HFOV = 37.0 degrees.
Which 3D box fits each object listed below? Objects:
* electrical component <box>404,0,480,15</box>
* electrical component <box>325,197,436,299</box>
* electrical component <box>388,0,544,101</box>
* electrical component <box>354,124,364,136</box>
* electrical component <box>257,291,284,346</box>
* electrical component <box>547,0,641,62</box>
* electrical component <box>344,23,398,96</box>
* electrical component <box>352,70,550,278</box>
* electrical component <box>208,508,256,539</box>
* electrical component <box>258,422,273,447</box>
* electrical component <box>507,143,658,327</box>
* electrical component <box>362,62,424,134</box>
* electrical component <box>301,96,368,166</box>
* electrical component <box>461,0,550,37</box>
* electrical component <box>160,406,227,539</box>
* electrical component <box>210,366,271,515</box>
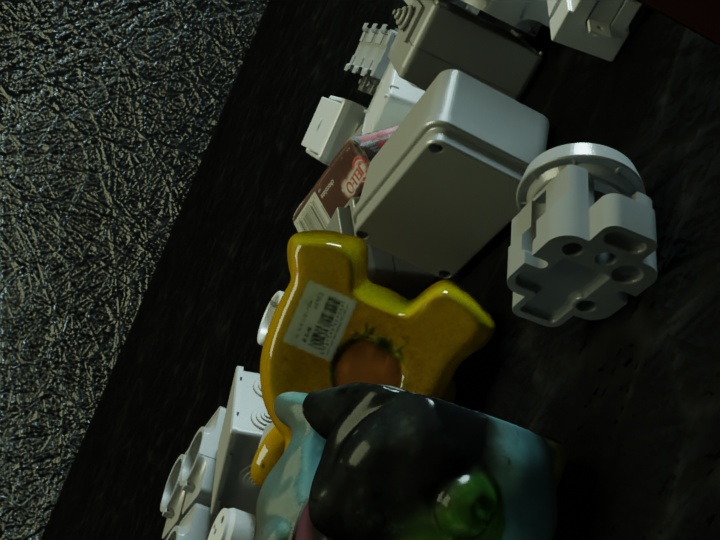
[{"bbox_3d":[0.096,-0.299,0.883,0.186,0.060,0.105,-62,16,18],"label":"electrical component"},{"bbox_3d":[0.000,0.000,0.748,0.096,0.061,0.061,-49,43,50],"label":"electrical component"},{"bbox_3d":[0.060,-0.140,0.707,0.061,0.096,0.061,-62,16,19],"label":"electrical component"},{"bbox_3d":[0.000,-0.064,0.899,0.083,0.047,0.075,-48,25,51],"label":"electrical component"},{"bbox_3d":[-0.058,0.049,0.935,0.055,0.047,0.055,-58,18,31],"label":"electrical component"},{"bbox_3d":[0.131,-0.152,0.580,0.066,0.048,0.055,-84,15,-46],"label":"electrical component"},{"bbox_3d":[0.032,-0.176,0.921,0.078,0.063,0.121,-65,15,8],"label":"electrical component"},{"bbox_3d":[0.053,-0.053,0.643,0.113,0.078,0.057,-48,21,50],"label":"electrical component"},{"bbox_3d":[-0.078,0.199,0.773,0.045,0.055,0.045,-58,18,31],"label":"electrical component"},{"bbox_3d":[-0.034,0.111,0.765,0.083,0.047,0.075,-40,30,61],"label":"electrical component"},{"bbox_3d":[0.098,-0.018,0.479,0.078,0.058,0.057,-49,26,50],"label":"electrical component"},{"bbox_3d":[0.037,-0.113,0.829,0.096,0.061,0.061,119,166,-51],"label":"electrical component"},{"bbox_3d":[-0.012,-0.124,0.998,0.061,0.061,0.096,-66,15,6],"label":"electrical component"},{"bbox_3d":[0.048,-0.213,0.679,0.060,0.186,0.105,-63,16,15],"label":"electrical component"},{"bbox_3d":[-0.137,0.224,0.930,0.105,0.060,0.186,-52,21,45],"label":"electrical component"},{"bbox_3d":[-0.086,0.140,0.868,0.099,0.048,0.099,-95,18,-60],"label":"electrical component"}]
